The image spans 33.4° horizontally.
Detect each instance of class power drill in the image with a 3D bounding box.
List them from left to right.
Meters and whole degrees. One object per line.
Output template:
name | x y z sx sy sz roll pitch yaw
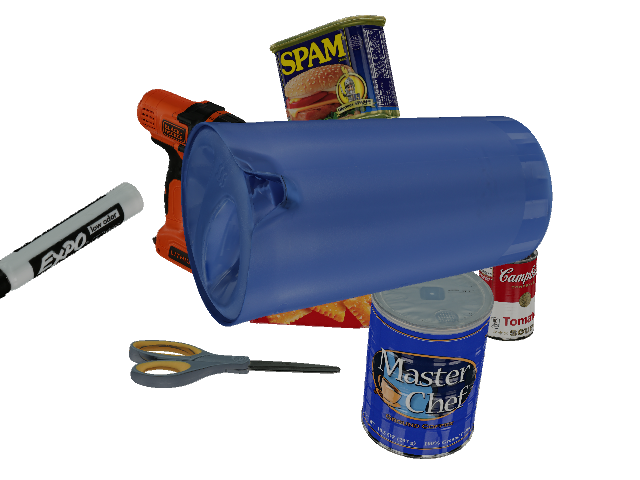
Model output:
power drill | -0.114 -0.052 1.109 0.185 0.188 0.057 27 37 34

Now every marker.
marker | -0.143 0.004 0.566 0.020 0.020 0.120 0 29 45

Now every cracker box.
cracker box | 0.042 0.040 1.130 0.214 0.072 0.164 3 15 6

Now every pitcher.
pitcher | 0.029 -0.022 0.745 0.242 0.145 0.149 -7 34 -24

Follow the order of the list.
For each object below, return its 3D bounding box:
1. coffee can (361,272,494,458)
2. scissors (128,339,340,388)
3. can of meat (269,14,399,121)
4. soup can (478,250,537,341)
coffee can | 0.090 0.102 0.924 0.103 0.140 0.103 2 31 -1
scissors | -0.088 0.122 0.997 0.202 0.016 0.096 8 17 10
can of meat | 0.013 -0.134 0.899 0.102 0.084 0.057 -11 -1 38
soup can | 0.222 0.061 1.274 0.068 0.102 0.068 -1 19 0
